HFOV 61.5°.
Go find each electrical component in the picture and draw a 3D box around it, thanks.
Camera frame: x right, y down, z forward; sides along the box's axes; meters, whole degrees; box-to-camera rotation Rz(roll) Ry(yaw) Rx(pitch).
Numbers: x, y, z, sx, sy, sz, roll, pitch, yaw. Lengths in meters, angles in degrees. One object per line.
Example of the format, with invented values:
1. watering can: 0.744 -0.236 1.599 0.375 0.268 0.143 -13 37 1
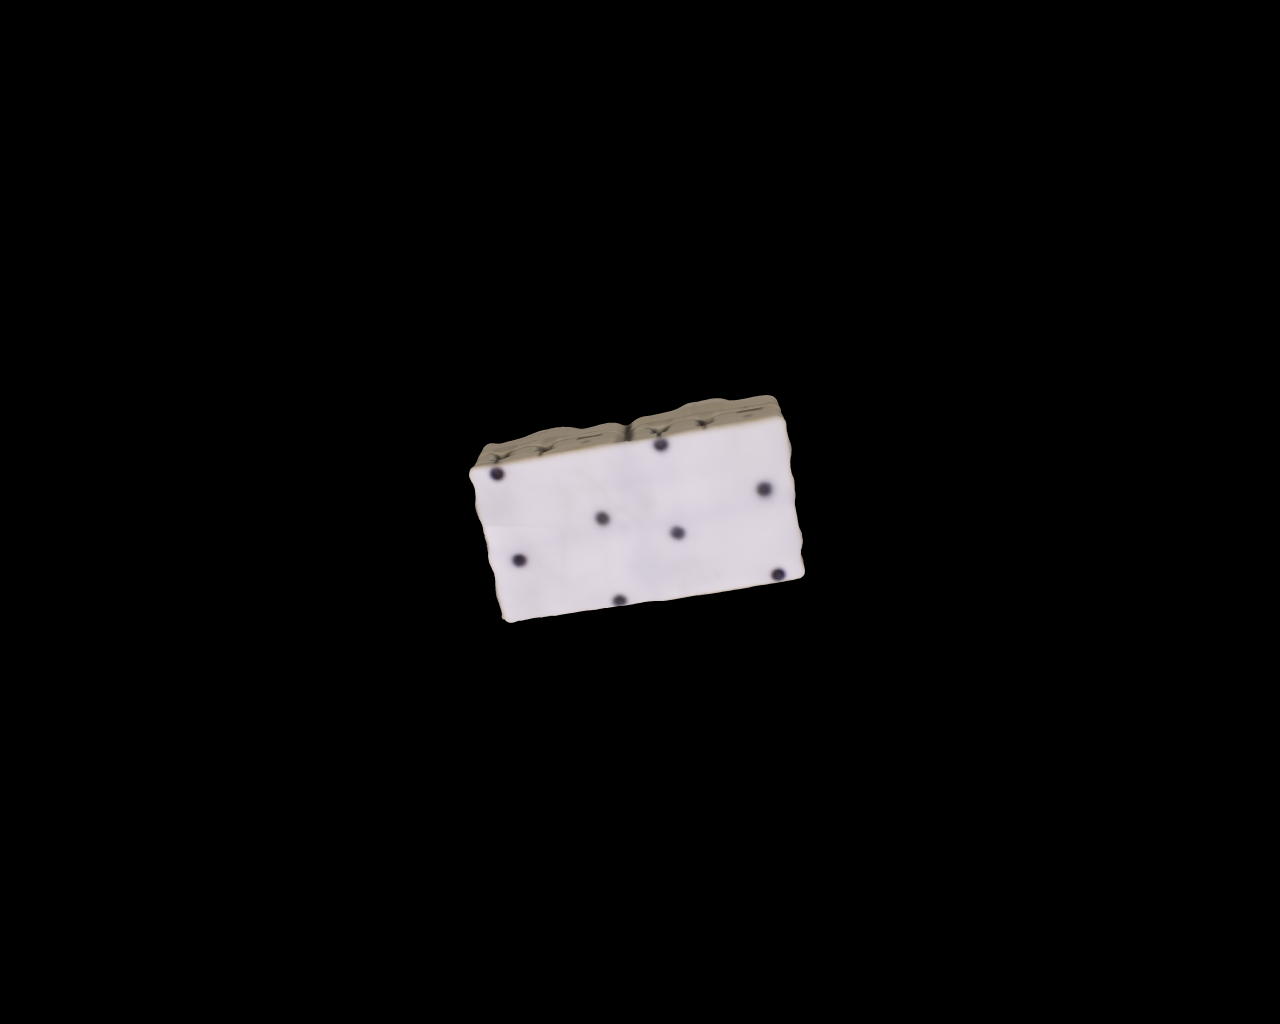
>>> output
1. electrical component: 0.001 -0.003 0.650 0.186 0.105 0.060 -10 20 3
